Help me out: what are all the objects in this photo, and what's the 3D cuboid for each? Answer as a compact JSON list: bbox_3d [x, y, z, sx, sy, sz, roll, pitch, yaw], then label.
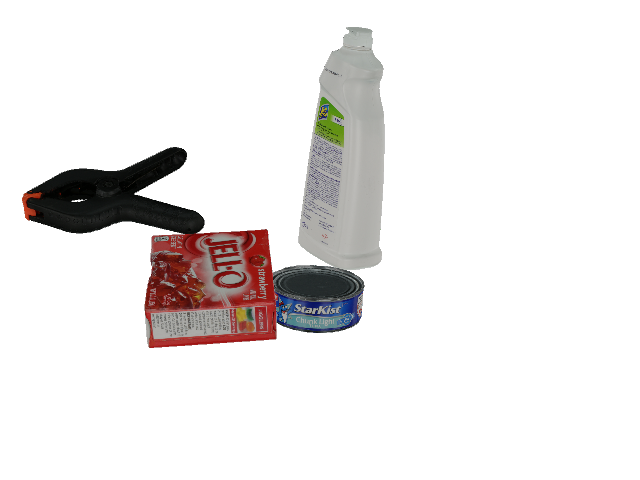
[{"bbox_3d":[-0.064,0.026,0.630,0.073,0.030,0.089,-3,29,-3],"label":"gelatin box"},{"bbox_3d":[-0.004,0.052,0.956,0.086,0.034,0.086,3,18,-1],"label":"tuna can"},{"bbox_3d":[0.032,-0.102,1.156,0.067,0.251,0.103,-9,25,-36],"label":"bleach bottle"},{"bbox_3d":[-0.200,-0.049,1.041,0.171,0.039,0.120,1,36,-8],"label":"clamp"}]
